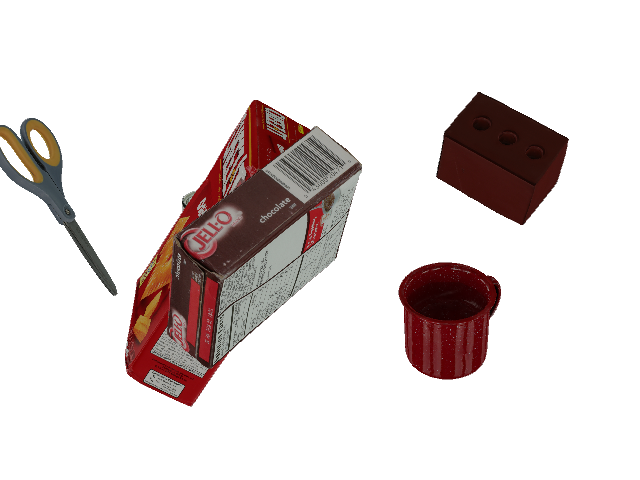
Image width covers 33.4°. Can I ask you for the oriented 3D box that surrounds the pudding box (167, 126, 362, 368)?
[{"bbox_3d":[-0.031,0.004,0.572,0.113,0.039,0.090,-39,-21,-32],"label":"pudding box"}]

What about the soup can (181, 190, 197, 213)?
[{"bbox_3d":[-0.136,-0.006,1.321,0.068,0.102,0.068,0,26,0],"label":"soup can"}]

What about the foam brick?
[{"bbox_3d":[0.132,-0.059,0.778,0.078,0.053,0.051,31,-31,17],"label":"foam brick"}]

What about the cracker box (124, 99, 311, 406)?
[{"bbox_3d":[-0.084,0.006,0.900,0.072,0.214,0.164,28,21,-17],"label":"cracker box"}]

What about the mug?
[{"bbox_3d":[0.133,0.076,1.051,0.117,0.081,0.093,-29,43,-30],"label":"mug"}]

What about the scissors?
[{"bbox_3d":[-0.257,-0.043,1.079,0.016,0.201,0.096,-25,27,27],"label":"scissors"}]
